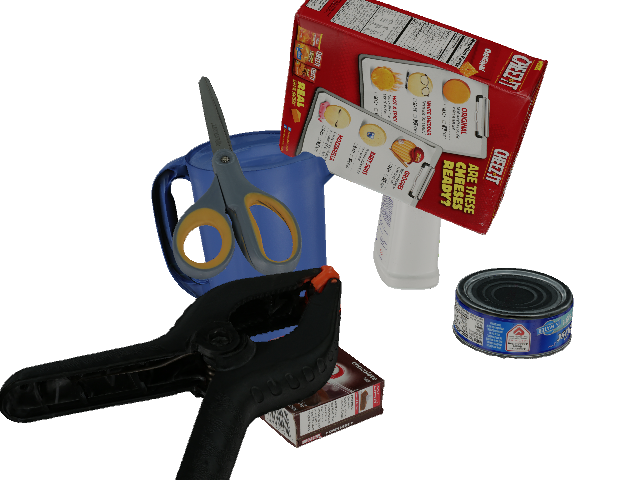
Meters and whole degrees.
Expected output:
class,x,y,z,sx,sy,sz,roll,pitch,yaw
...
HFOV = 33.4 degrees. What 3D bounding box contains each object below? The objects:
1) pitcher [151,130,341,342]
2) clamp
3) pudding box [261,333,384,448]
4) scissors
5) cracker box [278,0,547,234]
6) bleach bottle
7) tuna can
class,x,y,z,sx,sy,sz,roll,pitch,yaw
pitcher,-0.064,0.020,1.058,0.144,0.243,0.149,-20,26,-35
clamp,-0.043,0.065,0.481,0.171,0.039,0.120,-27,50,-31
pudding box,-0.014,0.120,0.897,0.089,0.039,0.114,-17,32,-29
scissors,-0.083,-0.043,0.763,0.096,0.202,0.016,-22,-36,-19
cracker box,0.076,-0.118,0.956,0.214,0.164,0.072,22,48,11
bleach bottle,0.105,-0.079,1.169,0.068,0.251,0.102,0,26,-9
tuna can,0.140,0.051,0.774,0.086,0.034,0.086,0,22,0
